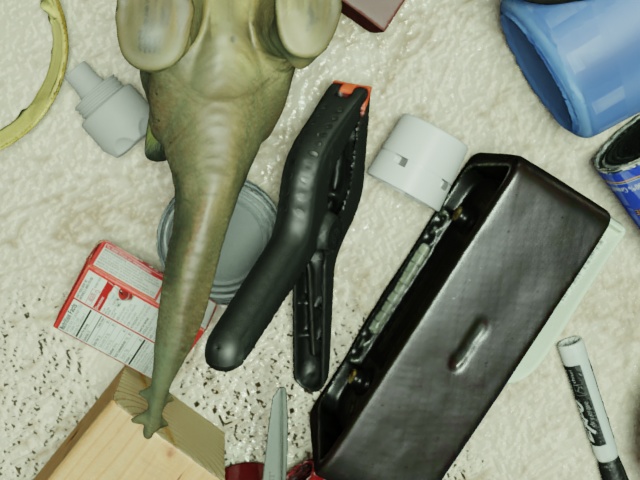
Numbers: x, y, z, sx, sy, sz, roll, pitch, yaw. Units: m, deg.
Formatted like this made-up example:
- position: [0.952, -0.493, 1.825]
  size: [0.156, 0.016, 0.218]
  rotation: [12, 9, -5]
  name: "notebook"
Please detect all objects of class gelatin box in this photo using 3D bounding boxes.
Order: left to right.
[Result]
- position: [-0.123, 0.049, 0.708]
  size: [0.089, 0.030, 0.073]
  rotation: [30, 132, -8]
  name: "gelatin box"

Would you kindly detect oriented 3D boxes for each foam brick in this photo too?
- position: [0.021, -0.177, 0.689]
  size: [0.078, 0.051, 0.053]
  rotation: [34, 94, -9]
  name: "foam brick"

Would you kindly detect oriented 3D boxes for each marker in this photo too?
- position: [0.198, 0.128, 0.767]
  size: [0.020, 0.020, 0.121]
  rotation: [-20, 100, -1]
  name: "marker"

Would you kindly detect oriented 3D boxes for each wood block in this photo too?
- position: [-0.162, 0.198, 0.715]
  size: [0.090, 0.091, 0.206]
  rotation: [38, 95, -9]
  name: "wood block"

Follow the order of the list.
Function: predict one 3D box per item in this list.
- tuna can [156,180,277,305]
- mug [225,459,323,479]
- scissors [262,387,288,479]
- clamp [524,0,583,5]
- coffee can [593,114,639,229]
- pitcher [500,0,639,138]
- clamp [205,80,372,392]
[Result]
- position: [-0.066, -0.001, 0.719]
  size: [0.086, 0.034, 0.086]
  rotation: [-1, 99, -4]
  name: "tuna can"
- position: [-0.040, 0.194, 0.728]
  size: [0.093, 0.081, 0.117]
  rotation: [41, 94, -9]
  name: "mug"
- position: [-0.050, 0.197, 0.676]
  size: [0.096, 0.016, 0.202]
  rotation: [-11, 100, -4]
  name: "scissors"
- position: [0.104, -0.182, 0.629]
  size: [0.172, 0.039, 0.120]
  rotation: [39, 96, 19]
  name: "clamp"
- position: [0.263, -0.022, 0.705]
  size: [0.103, 0.103, 0.140]
  rotation: [-37, 100, 2]
  name: "coffee can"
- position: [0.245, -0.161, 0.664]
  size: [0.243, 0.149, 0.145]
  rotation: [-31, 98, 5]
  name: "pitcher"
- position: [-0.005, 0.001, 0.696]
  size: [0.036, 0.164, 0.210]
  rotation: [13, 76, 21]
  name: "clamp"
